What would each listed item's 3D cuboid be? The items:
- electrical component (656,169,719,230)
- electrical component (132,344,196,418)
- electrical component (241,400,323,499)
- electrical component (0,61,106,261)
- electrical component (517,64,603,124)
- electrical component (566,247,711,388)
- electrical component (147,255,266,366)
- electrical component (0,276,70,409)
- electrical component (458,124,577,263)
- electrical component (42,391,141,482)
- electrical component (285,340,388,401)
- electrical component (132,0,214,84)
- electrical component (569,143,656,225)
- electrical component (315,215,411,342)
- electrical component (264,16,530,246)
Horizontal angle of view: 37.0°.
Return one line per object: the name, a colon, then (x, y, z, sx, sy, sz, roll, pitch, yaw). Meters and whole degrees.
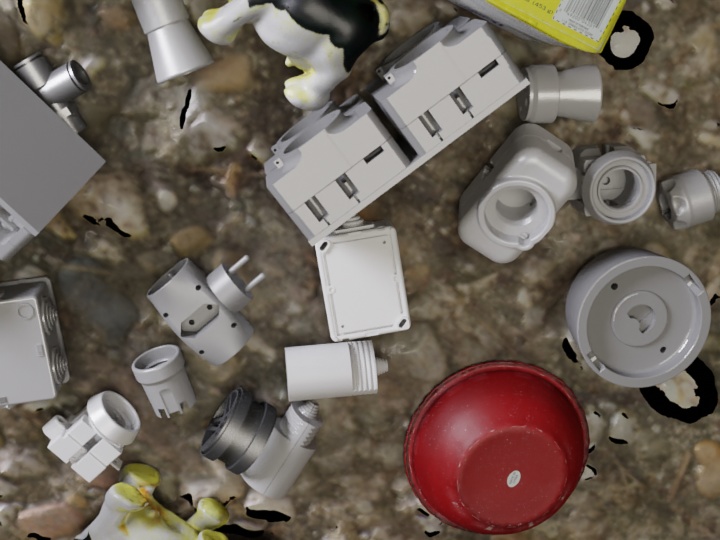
electrical component: (0.271, -0.060, 0.853, 0.062, 0.043, 0.043, -18, 107, -2)
electrical component: (-0.154, 0.088, 0.851, 0.040, 0.040, 0.046, -19, 113, -1)
electrical component: (-0.058, 0.140, 0.873, 0.043, 0.043, 0.081, 30, 100, -13)
electrical component: (-0.271, -0.091, 0.756, 0.150, 0.089, 0.062, 45, 134, -15)
electrical component: (0.151, -0.134, 0.819, 0.055, 0.045, 0.045, -2, 106, -5)
electrical component: (0.218, 0.033, 0.864, 0.108, 0.060, 0.108, -2, 106, -6)
electrical component: (-0.110, 0.021, 0.834, 0.079, 0.043, 0.077, -40, 106, 6)
electrical component: (-0.277, 0.058, 0.823, 0.100, 0.048, 0.099, -8, 106, -4)
electrical component: (0.118, -0.055, 0.815, 0.054, 0.059, 0.095, 32, 119, -12)
electrical component: (-0.208, 0.129, 0.853, 0.055, 0.048, 0.066, -41, 106, 14)
electrical component: (-0.018, 0.080, 0.860, 0.081, 0.043, 0.043, -5, 106, -5)
electrical component: (-0.138, -0.173, 0.779, 0.044, 0.044, 0.065, -21, 102, 0)
electrical component: (0.195, -0.067, 0.836, 0.078, 0.057, 0.058, -5, 106, -5)
electrical component: (0.000, 0.000, 0.834, 0.062, 0.061, 0.096, -10, 100, -1)
electrical component: (0.018, -0.108, 0.779, 0.186, 0.105, 0.060, -37, 106, 4)
